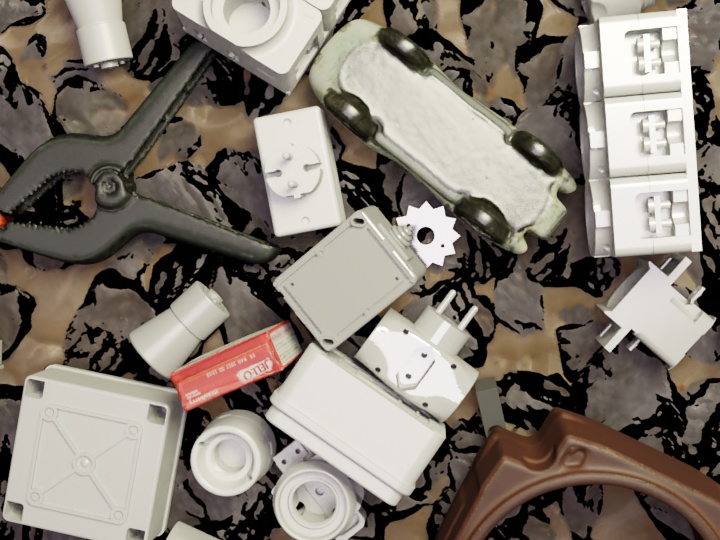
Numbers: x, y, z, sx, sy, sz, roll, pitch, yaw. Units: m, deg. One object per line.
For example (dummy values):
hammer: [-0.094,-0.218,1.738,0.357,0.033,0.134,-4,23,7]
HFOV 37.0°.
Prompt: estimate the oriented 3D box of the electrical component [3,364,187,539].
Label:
electrical component: [-0.188,0.132,0.770,0.109,0.056,0.108,11,94,5]

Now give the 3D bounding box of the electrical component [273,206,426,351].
electrical component: [0.000,0.000,0.738,0.096,0.061,0.061,-39,89,14]

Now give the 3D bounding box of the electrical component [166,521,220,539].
electrical component: [-0.113,0.233,0.775,0.077,0.044,0.079,24,96,4]

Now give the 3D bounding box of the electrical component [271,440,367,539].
electrical component: [-0.030,0.158,0.756,0.058,0.057,0.078,-39,89,6]

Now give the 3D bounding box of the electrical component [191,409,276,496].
electrical component: [-0.091,0.131,0.765,0.055,0.047,0.055,0,93,5]

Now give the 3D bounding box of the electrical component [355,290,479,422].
electrical component: [0.050,0.051,0.750,0.077,0.043,0.079,36,95,3]

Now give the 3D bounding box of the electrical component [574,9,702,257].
electrical component: [0.179,-0.086,0.706,0.062,0.089,0.150,-4,93,6]

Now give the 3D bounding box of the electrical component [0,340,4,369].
electrical component: [-0.301,0.078,0.778,0.078,0.058,0.057,2,90,5]

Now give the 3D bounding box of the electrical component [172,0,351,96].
electrical component: [-0.047,-0.209,0.723,0.089,0.061,0.150,32,86,3]

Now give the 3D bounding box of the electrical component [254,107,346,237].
electrical component: [-0.043,-0.067,0.736,0.047,0.076,0.083,-10,92,6]

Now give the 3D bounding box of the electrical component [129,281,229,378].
electrical component: [-0.126,0.040,0.768,0.065,0.044,0.044,-43,89,1]

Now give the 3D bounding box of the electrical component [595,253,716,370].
electrical component: [0.202,0.030,0.735,0.064,0.042,0.081,41,97,1]

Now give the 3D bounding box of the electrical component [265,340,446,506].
electrical component: [-0.002,0.103,0.740,0.113,0.078,0.057,34,93,3]

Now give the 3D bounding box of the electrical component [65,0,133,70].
electrical component: [-0.185,-0.175,0.762,0.044,0.044,0.065,-11,97,6]

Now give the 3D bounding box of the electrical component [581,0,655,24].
electrical component: [0.181,-0.190,0.724,0.062,0.043,0.043,-17,91,5]
